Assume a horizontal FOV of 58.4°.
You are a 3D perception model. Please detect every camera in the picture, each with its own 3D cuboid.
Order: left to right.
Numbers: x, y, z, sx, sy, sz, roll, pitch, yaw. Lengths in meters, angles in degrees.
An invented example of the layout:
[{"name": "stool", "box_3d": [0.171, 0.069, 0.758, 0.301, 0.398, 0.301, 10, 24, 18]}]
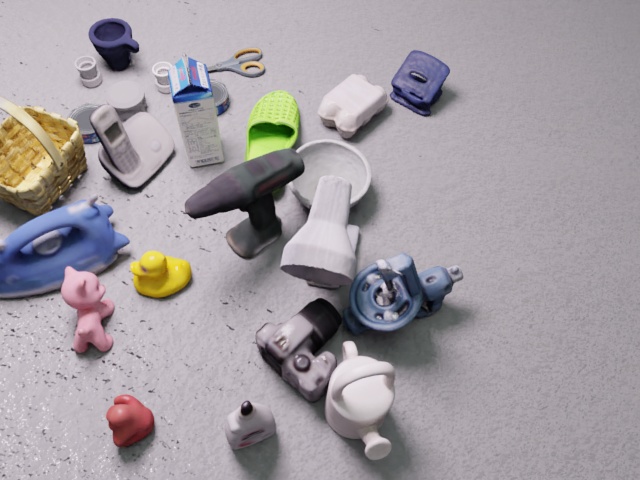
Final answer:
[{"name": "camera", "box_3d": [-0.017, 0.166, 0.942, 0.143, 0.101, 0.137, 40, 65, 19]}]

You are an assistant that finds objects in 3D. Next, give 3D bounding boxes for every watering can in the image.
[{"name": "watering can", "box_3d": [0.065, 0.233, 0.853, 0.101, 0.194, 0.172, -30, 65, -19]}]

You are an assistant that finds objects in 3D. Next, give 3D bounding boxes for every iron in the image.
[{"name": "iron", "box_3d": [-0.474, 0.008, 0.986, 0.259, 0.141, 0.118, -28, 65, -18]}]

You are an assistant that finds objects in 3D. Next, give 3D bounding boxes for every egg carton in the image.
[{"name": "egg carton", "box_3d": [0.071, -0.292, 1.237, 0.107, 0.069, 0.150, 37, 64, 17]}]

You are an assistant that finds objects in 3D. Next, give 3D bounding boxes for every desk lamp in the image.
[{"name": "desk lamp", "box_3d": [0.009, 0.003, 0.974, 0.118, 0.213, 0.203, 10, 59, 3]}]

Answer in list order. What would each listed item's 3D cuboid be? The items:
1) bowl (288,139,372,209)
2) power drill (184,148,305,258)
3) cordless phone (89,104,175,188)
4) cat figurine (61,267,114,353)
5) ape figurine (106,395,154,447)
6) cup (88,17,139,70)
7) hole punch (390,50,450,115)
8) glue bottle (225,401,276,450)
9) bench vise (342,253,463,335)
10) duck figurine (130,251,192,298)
[{"name": "bowl", "box_3d": [0.016, -0.112, 1.124, 0.167, 0.075, 0.167, 1, 59, -2]}, {"name": "power drill", "box_3d": [-0.126, -0.059, 1.007, 0.230, 0.208, 0.075, -38, 68, -22]}, {"name": "cordless phone", "box_3d": [-0.361, -0.203, 1.092, 0.094, 0.185, 0.148, 26, 61, 12]}, {"name": "cat figurine", "box_3d": [-0.388, 0.109, 0.945, 0.067, 0.118, 0.127, -8, 60, -7]}, {"name": "ape figurine", "box_3d": [-0.296, 0.271, 0.869, 0.076, 0.092, 0.078, 12, 59, 4]}, {"name": "cup", "box_3d": [-0.443, -0.424, 1.271, 0.117, 0.095, 0.092, 24, 61, 11]}, {"name": "hole punch", "box_3d": [0.221, -0.349, 1.266, 0.108, 0.091, 0.101, 32, 63, 15]}, {"name": "glue bottle", "box_3d": [-0.104, 0.264, 0.837, 0.078, 0.173, 0.037, -22, 63, -15]}, {"name": "bench vise", "box_3d": [0.137, 0.064, 0.942, 0.208, 0.220, 0.121, -34, 66, -20]}, {"name": "duck figurine", "box_3d": [-0.281, 0.050, 1.005, 0.104, 0.086, 0.077, -9, 60, -8]}]
